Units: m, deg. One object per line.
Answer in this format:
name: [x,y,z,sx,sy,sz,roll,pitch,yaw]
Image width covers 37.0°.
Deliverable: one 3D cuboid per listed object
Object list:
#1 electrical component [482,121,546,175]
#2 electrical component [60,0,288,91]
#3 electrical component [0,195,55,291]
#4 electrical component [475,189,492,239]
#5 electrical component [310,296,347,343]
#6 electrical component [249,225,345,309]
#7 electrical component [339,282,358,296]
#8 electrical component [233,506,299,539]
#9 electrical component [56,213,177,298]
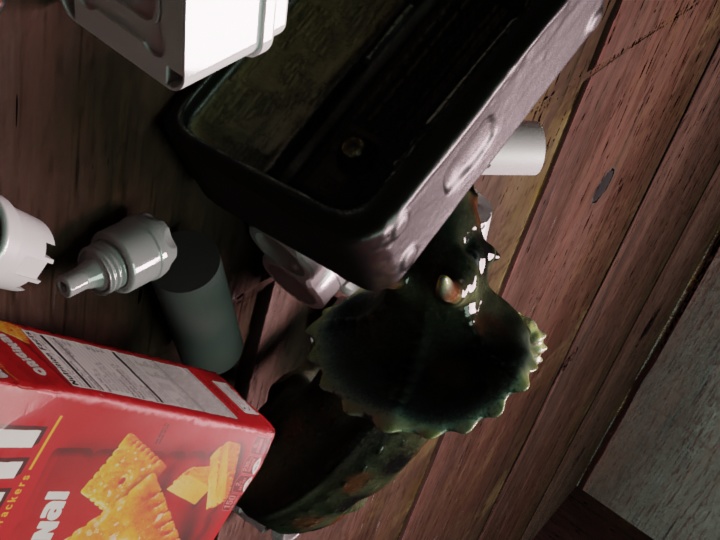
electrical component: [0.100,-0.097,0.848,0.081,0.043,0.043,-1,136,-13]
electrical component: [-0.068,-0.135,0.396,0.057,0.078,0.113,-37,152,-35]
electrical component: [-0.153,-0.011,0.448,0.040,0.040,0.046,-56,166,-1]
electrical component: [0.063,-0.032,0.838,0.080,0.080,0.051,-37,147,-41]
electrical component: [0.010,0.066,0.842,0.064,0.099,0.099,-59,160,-10]
electrical component: [-0.027,-0.036,0.670,0.073,0.052,0.138,-50,159,-17]
electrical component: [0.000,0.000,0.797,0.043,0.043,0.062,-55,161,-4]
electrical component: [-0.069,0.193,0.911,0.078,0.057,0.058,-10,131,-63]
electrical component: [-0.123,-0.004,0.533,0.061,0.035,0.035,-32,149,-43]
